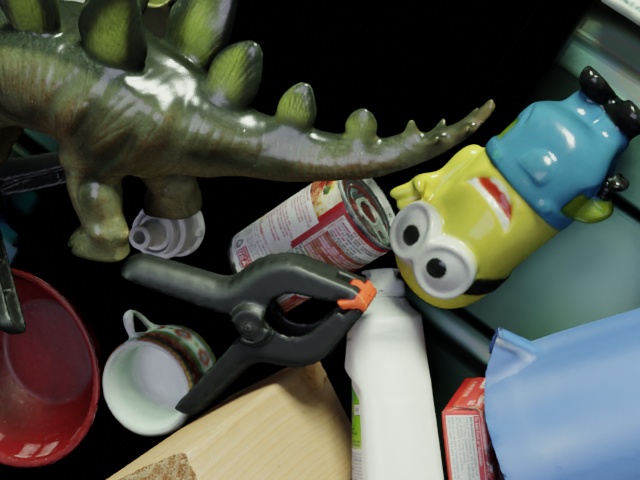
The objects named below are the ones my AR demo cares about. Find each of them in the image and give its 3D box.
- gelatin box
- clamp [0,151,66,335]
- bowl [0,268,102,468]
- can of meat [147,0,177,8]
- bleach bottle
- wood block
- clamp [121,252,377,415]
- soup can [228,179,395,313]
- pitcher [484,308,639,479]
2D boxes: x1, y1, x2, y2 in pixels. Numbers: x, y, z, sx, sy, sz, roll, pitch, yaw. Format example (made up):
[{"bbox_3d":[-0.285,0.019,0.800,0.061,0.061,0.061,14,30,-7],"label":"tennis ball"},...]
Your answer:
[{"bbox_3d":[0.108,0.144,0.716,0.030,0.073,0.089,-4,98,21],"label":"gelatin box"},{"bbox_3d":[-0.261,-0.027,0.821,0.210,0.036,0.164,18,71,22],"label":"clamp"},{"bbox_3d":[-0.231,0.096,0.851,0.162,0.055,0.162,4,101,21],"label":"bowl"},{"bbox_3d":[-0.108,-0.207,0.730,0.057,0.083,0.102,-44,83,23],"label":"can of meat"},{"bbox_3d":[0.049,0.143,0.707,0.068,0.103,0.251,-1,81,-9],"label":"bleach bottle"},{"bbox_3d":[-0.056,0.159,0.711,0.090,0.205,0.091,-28,89,23],"label":"wood block"},{"bbox_3d":[-0.050,0.044,0.708,0.172,0.039,0.120,-22,109,21],"label":"clamp"},{"bbox_3d":[-0.005,0.001,0.737,0.102,0.068,0.068,-32,87,24],"label":"soup can"},{"bbox_3d":[0.232,0.101,0.636,0.243,0.149,0.145,-22,59,20],"label":"pitcher"}]
